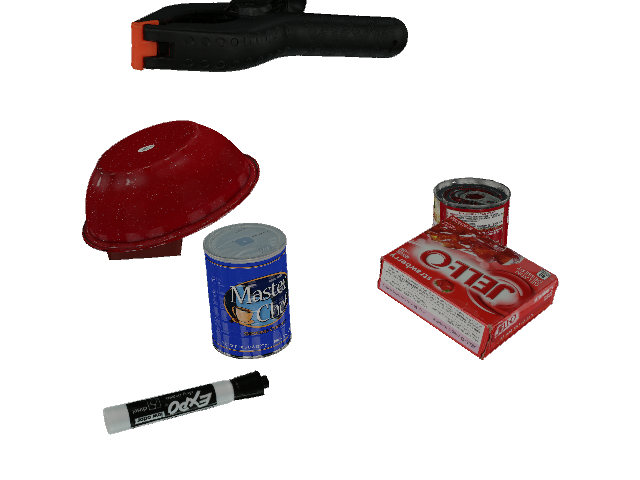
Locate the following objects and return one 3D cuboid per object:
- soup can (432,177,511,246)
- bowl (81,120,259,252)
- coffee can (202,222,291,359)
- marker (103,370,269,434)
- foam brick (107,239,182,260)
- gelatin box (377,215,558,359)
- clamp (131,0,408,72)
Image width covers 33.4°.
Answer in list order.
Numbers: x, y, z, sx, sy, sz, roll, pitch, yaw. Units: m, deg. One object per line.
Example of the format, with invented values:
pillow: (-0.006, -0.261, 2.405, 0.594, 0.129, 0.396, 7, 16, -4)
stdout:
soup can: (0.134, 0.003, 0.959, 0.068, 0.102, 0.068, -1, 24, 0)
bowl: (-0.136, -0.056, 0.898, 0.162, 0.055, 0.162, -16, 28, 9)
coffee can: (-0.090, 0.062, 1.335, 0.103, 0.140, 0.103, -2, 26, 1)
marker: (-0.095, 0.115, 0.768, 0.121, 0.020, 0.020, -12, 4, -19)
foam brick: (-0.188, -0.015, 1.128, 0.078, 0.051, 0.053, -3, 24, -17)
gelatin box: (0.093, 0.027, 0.676, 0.089, 0.030, 0.073, 34, 45, 31)
clamp: (-0.045, -0.135, 0.670, 0.171, 0.039, 0.120, -8, 22, -28)
